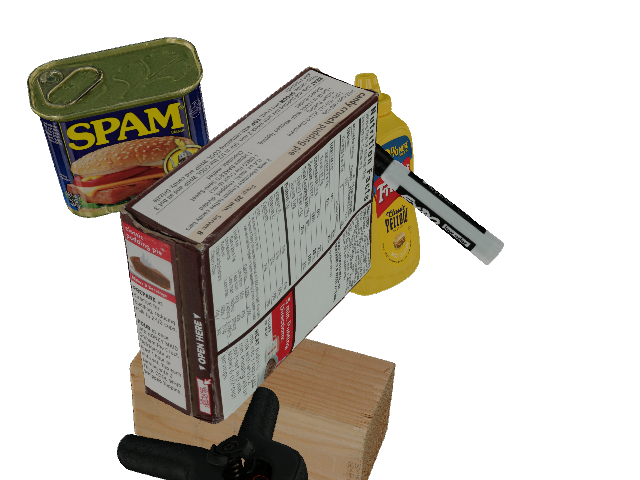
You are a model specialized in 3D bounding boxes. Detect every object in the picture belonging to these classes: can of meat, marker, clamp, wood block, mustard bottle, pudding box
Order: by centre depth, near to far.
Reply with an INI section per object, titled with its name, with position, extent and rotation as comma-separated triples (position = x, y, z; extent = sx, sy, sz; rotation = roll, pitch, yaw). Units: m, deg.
[pudding box]
position = -0.022, 0.000, 0.400
extent = 0.039, 0.090, 0.113
rotation = 21, 44, 24
[can of meat]
position = -0.119, -0.068, 0.655
extent = 0.102, 0.084, 0.057
rotation = -14, 45, -9
[clamp]
position = -0.068, 0.151, 0.701
extent = 0.120, 0.039, 0.172
rotation = -21, 18, -10
[marker]
position = 0.070, -0.028, 0.710
extent = 0.121, 0.020, 0.020
rotation = 39, 1, 1
[wood block]
position = -0.049, 0.136, 0.918
extent = 0.206, 0.090, 0.090
rotation = 14, 39, 14
[mustard bottle]
position = 0.047, -0.054, 0.952
extent = 0.058, 0.192, 0.096
rotation = 14, 29, 39
